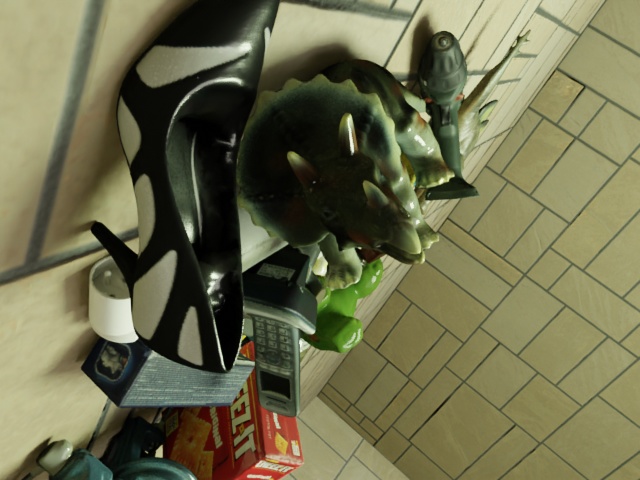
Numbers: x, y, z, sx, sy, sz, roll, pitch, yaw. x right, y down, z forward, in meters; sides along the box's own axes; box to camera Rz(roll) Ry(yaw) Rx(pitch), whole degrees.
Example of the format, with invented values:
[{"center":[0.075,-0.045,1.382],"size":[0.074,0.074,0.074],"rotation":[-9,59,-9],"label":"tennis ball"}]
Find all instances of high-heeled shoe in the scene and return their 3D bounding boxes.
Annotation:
[{"center":[-0.059,-0.035,0.341],"size":[0.248,0.145,0.086],"rotation":[-54,167,18],"label":"high-heeled shoe"}]

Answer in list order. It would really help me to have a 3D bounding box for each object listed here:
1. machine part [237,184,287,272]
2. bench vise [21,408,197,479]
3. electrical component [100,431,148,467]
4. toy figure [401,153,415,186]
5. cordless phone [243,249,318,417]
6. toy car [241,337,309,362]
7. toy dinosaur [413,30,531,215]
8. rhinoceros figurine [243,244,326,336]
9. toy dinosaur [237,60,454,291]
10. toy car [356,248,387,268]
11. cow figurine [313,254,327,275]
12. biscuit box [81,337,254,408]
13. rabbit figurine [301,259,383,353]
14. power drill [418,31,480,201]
[{"center":[-0.058,-0.024,0.517],"size":[0.243,0.079,0.079],"rotation":[-35,158,-50],"label":"machine part"},{"center":[-0.228,0.282,0.634],"size":[0.129,0.223,0.241],"rotation":[-48,-163,8],"label":"bench vise"},{"center":[-0.278,0.315,0.747],"size":[0.119,0.048,0.075],"rotation":[-57,166,27],"label":"electrical component"},{"center":[0.112,-0.108,0.841],"size":[0.180,0.089,0.082],"rotation":[-51,170,-37],"label":"toy figure"},{"center":[-0.076,0.099,0.559],"size":[0.089,0.147,0.184],"rotation":[-54,151,-55],"label":"cordless phone"},{"center":[-0.070,0.175,0.938],"size":[0.161,0.103,0.109],"rotation":[-52,167,9],"label":"toy car"},{"center":[0.254,-0.195,1.043],"size":[0.198,0.105,0.471],"rotation":[-53,177,-28],"label":"toy dinosaur"},{"center":[-0.047,0.028,0.641],"size":[0.190,0.112,0.073],"rotation":[-62,151,-9],"label":"rhinoceros figurine"},{"center":[0.038,-0.100,0.504],"size":[0.131,0.192,0.405],"rotation":[-14,-146,22],"label":"toy dinosaur"},{"center":[0.088,-0.020,0.853],"size":[0.089,0.053,0.202],"rotation":[-27,-165,15],"label":"toy car"},{"center":[-0.003,-0.003,0.777],"size":[0.098,0.068,0.167],"rotation":[-62,165,14],"label":"cow figurine"},{"center":[-0.148,0.133,0.566],"size":[0.063,0.059,0.202],"rotation":[-58,154,-3],"label":"biscuit box"},{"center":[0.038,0.097,0.868],"size":[0.170,0.121,0.159],"rotation":[-42,173,-24],"label":"rabbit figurine"},{"center":[0.172,-0.158,0.746],"size":[0.086,0.207,0.232],"rotation":[-10,-177,12],"label":"power drill"}]
